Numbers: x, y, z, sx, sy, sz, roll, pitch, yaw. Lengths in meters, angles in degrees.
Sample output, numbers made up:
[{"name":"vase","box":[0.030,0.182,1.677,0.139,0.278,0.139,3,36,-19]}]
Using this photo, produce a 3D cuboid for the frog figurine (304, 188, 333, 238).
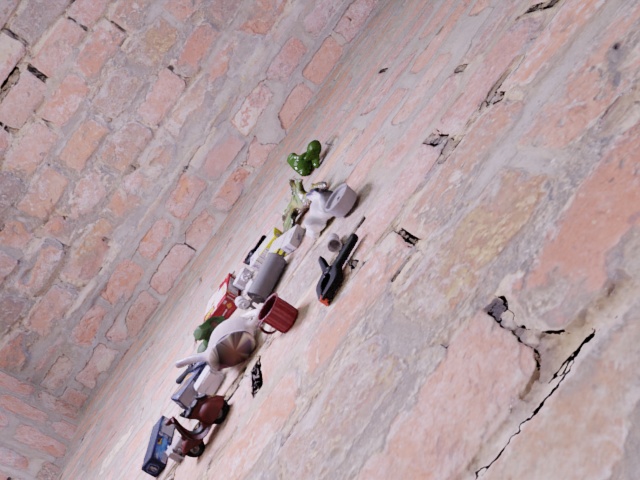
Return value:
[{"name":"frog figurine","box":[0.005,-0.087,1.729,0.136,0.123,0.160,-14,79,53]}]

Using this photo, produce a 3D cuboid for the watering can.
[{"name":"watering can","box":[-0.321,0.345,1.654,0.348,0.103,0.226,-36,15,-3]}]

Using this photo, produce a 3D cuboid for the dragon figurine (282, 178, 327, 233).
[{"name":"dragon figurine","box":[-0.075,-0.120,2.008,0.411,0.122,0.243,-160,88,-74]}]
